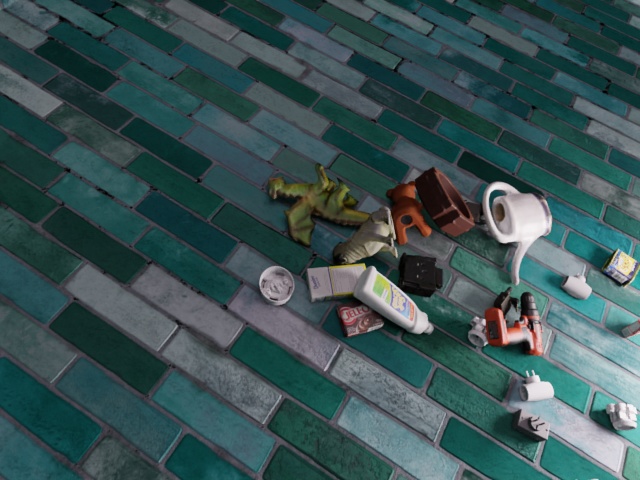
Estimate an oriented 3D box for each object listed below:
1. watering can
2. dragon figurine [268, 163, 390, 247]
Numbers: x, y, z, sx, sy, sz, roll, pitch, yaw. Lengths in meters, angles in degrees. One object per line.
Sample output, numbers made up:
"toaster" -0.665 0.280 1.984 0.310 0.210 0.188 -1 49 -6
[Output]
"watering can" 0.655 -0.034 1.687 0.225 0.102 0.352 -8 73 -16
"dragon figurine" 0.005 -0.081 1.615 0.412 0.120 0.245 42 78 9
